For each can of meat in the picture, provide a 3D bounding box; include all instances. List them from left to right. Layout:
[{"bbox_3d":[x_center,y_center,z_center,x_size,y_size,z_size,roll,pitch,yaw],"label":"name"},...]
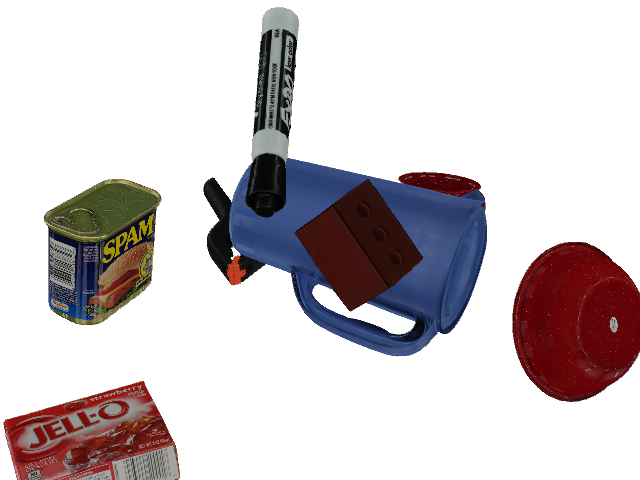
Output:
[{"bbox_3d":[-0.176,0.009,0.866,0.057,0.084,0.102,20,31,19],"label":"can of meat"}]

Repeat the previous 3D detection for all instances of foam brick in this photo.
[{"bbox_3d":[0.030,0.004,0.818,0.051,0.078,0.052,-34,2,43],"label":"foam brick"}]

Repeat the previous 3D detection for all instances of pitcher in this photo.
[{"bbox_3d":[0.032,0.004,1.050,0.243,0.145,0.149,17,22,20],"label":"pitcher"}]

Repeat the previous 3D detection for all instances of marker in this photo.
[{"bbox_3d":[-0.023,-0.063,0.518,0.020,0.121,0.020,2,-33,1],"label":"marker"}]

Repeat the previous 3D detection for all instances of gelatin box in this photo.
[{"bbox_3d":[-0.136,0.122,0.628,0.089,0.030,0.073,-13,27,-19],"label":"gelatin box"}]

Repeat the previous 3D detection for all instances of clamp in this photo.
[{"bbox_3d":[-0.073,-0.018,1.193,0.120,0.039,0.171,-9,42,3],"label":"clamp"}]

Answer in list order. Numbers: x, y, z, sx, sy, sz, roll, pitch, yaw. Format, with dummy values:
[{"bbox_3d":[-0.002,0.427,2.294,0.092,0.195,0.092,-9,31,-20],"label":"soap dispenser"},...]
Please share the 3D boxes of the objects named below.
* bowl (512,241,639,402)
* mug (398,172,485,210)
[{"bbox_3d":[0.268,0.081,1.052,0.161,0.162,0.055,0,-1,-30],"label":"bowl"},{"bbox_3d":[0.142,-0.029,1.224,0.117,0.081,0.093,-8,20,-35],"label":"mug"}]
